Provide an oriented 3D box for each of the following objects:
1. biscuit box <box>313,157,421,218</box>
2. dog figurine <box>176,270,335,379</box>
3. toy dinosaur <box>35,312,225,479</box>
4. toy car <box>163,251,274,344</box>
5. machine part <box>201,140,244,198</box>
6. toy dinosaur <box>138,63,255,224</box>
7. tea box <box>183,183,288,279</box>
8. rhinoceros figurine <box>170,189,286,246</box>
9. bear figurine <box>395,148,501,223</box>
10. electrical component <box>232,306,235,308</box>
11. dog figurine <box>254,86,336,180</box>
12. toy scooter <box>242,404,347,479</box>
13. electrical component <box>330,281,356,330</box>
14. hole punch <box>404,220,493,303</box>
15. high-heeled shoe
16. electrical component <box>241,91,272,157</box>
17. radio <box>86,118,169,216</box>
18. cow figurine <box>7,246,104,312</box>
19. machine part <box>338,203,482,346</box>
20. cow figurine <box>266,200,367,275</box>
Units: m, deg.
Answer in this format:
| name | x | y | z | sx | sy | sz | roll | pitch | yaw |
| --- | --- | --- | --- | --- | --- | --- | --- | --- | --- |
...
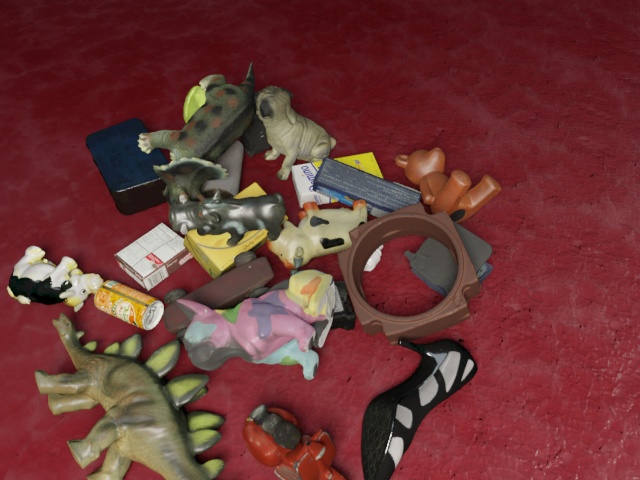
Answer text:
| name | x | y | z | sx | sy | sz | roll | pitch | yaw |
| --- | --- | --- | --- | --- | --- | --- | --- | --- | --- |
| biscuit box | 0.088 | -0.093 | 1.041 | 0.203 | 0.059 | 0.063 | 23 | 74 | 3 |
| dog figurine | -0.100 | 0.116 | 0.810 | 0.219 | 0.108 | 0.191 | 10 | 51 | 12 |
| toy dinosaur | -0.246 | 0.250 | 0.754 | 0.198 | 0.105 | 0.472 | -33 | 58 | -28 |
| toy car | -0.168 | 0.094 | 0.894 | 0.202 | 0.053 | 0.089 | -29 | 60 | 1 |
| machine part | -0.203 | -0.137 | 1.111 | 0.079 | 0.079 | 0.243 | -1 | 49 | 1 |
| toy dinosaur | -0.199 | -0.215 | 1.026 | 0.192 | 0.131 | 0.405 | 19 | 68 | 37 |
| tea box | -0.154 | -0.016 | 0.989 | 0.098 | 0.068 | 0.169 | 46 | 62 | 3 |
| rhinoceros figurine | -0.151 | -0.038 | 0.894 | 0.190 | 0.112 | 0.073 | -3 | 74 | -1 |
| bear figurine | 0.244 | -0.129 | 1.067 | 0.120 | 0.132 | 0.196 | 6 | 47 | -30 |
| electrical component | -0.152 | 0.090 | 0.945 | 0.063 | 0.021 | 0.094 | 22 | 54 | 20 |
| dog figurine | -0.045 | -0.242 | 1.127 | 0.172 | 0.190 | 0.121 | -29 | 54 | -24 |
| toy scooter | -0.033 | 0.273 | 0.706 | 0.184 | 0.135 | 0.075 | 29 | 57 | 26 |
| electrical component | 0.013 | 0.100 | 0.917 | 0.075 | 0.047 | 0.119 | -8 | 50 | -5 |
| hole punch | 0.234 | 0.043 | 0.949 | 0.142 | 0.092 | 0.116 | 40 | 85 | 27 |
| high-heeled shoe | 0.150 | 0.256 | 0.781 | 0.145 | 0.086 | 0.248 | 26 | 67 | -16 |
| electrical component | -0.126 | -0.263 | 1.184 | 0.115 | 0.134 | 0.058 | -32 | 55 | -22 |
| radio | -0.400 | -0.158 | 1.139 | 0.131 | 0.073 | 0.230 | -26 | 51 | -19 |
| cow figurine | -0.458 | 0.079 | 0.931 | 0.168 | 0.068 | 0.098 | 15 | 56 | 18 |
| machine part | 0.143 | 0.054 | 0.876 | 0.201 | 0.087 | 0.201 | -23 | 62 | 9 |
| cow figurine | -0.002 | -0.003 | 0.979 | 0.195 | 0.085 | 0.127 | -4 | 67 | -16 |
